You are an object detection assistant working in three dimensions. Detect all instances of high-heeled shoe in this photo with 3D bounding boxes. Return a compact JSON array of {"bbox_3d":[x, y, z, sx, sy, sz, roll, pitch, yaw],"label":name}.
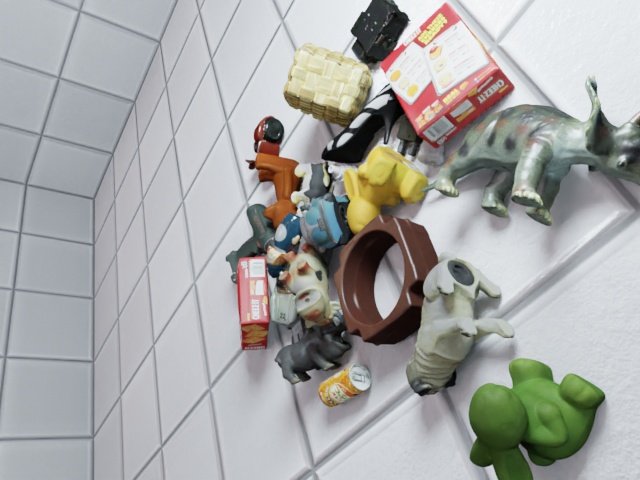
[{"bbox_3d":[0.086,-0.250,1.144,0.249,0.086,0.145,-5,72,51],"label":"high-heeled shoe"}]

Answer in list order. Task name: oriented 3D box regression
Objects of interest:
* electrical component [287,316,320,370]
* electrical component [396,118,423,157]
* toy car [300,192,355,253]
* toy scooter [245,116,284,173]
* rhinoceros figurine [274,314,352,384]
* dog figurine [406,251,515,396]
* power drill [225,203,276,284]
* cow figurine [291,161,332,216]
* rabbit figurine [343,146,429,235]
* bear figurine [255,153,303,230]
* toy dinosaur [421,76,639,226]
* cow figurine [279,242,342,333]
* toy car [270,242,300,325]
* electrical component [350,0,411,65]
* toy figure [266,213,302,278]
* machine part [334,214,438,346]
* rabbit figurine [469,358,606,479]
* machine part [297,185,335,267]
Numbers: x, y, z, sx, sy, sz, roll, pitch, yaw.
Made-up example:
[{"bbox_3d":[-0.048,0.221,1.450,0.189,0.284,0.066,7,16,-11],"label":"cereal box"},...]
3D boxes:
[{"bbox_3d":[-0.026,0.225,1.179,0.075,0.047,0.119,-46,43,38],"label":"electrical component"},{"bbox_3d":[0.180,-0.210,1.041,0.063,0.021,0.094,27,101,55],"label":"electrical component"},{"bbox_3d":[0.012,-0.036,1.091,0.103,0.161,0.109,-17,93,23],"label":"toy car"},{"bbox_3d":[-0.162,-0.253,1.513,0.135,0.075,0.183,1,85,57],"label":"toy scooter"},{"bbox_3d":[-0.004,0.217,1.099,0.190,0.073,0.112,-35,68,16],"label":"rhinoceros figurine"},{"bbox_3d":[0.184,0.134,0.845,0.190,0.121,0.172,126,152,-43],"label":"dog figurine"},{"bbox_3d":[-0.164,0.035,1.414,0.207,0.086,0.232,-52,50,39],"label":"power drill"},{"bbox_3d":[-0.015,-0.099,1.255,0.098,0.068,0.167,1,82,50],"label":"cow figurine"},{"bbox_3d":[0.099,-0.092,1.034,0.173,0.122,0.162,-66,31,20],"label":"rabbit figurine"},{"bbox_3d":[-0.105,-0.103,1.338,0.120,0.132,0.196,85,-167,-76],"label":"bear figurine"},{"bbox_3d":[0.289,-0.133,0.781,0.405,0.131,0.192,25,88,60],"label":"toy dinosaur"},{"bbox_3d":[-0.017,0.097,1.065,0.085,0.127,0.195,-36,19,15],"label":"cow figurine"},{"bbox_3d":[-0.072,0.097,1.257,0.074,0.056,0.201,3,82,25],"label":"toy car"},{"bbox_3d":[0.124,-0.454,1.172,0.134,0.058,0.115,-55,38,30],"label":"electrical component"},{"bbox_3d":[-0.085,0.014,1.218,0.154,0.058,0.064,-63,16,7],"label":"toy figure"},{"bbox_3d":[0.123,0.073,0.975,0.201,0.087,0.201,-48,43,39],"label":"machine part"},{"bbox_3d":[0.242,0.225,0.674,0.121,0.170,0.159,30,103,56],"label":"rabbit figurine"},{"bbox_3d":[-0.002,-0.004,1.192,0.079,0.079,0.243,21,98,56],"label":"machine part"}]
